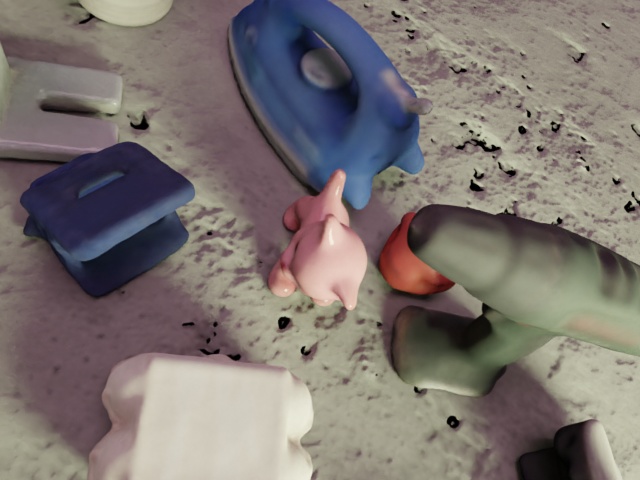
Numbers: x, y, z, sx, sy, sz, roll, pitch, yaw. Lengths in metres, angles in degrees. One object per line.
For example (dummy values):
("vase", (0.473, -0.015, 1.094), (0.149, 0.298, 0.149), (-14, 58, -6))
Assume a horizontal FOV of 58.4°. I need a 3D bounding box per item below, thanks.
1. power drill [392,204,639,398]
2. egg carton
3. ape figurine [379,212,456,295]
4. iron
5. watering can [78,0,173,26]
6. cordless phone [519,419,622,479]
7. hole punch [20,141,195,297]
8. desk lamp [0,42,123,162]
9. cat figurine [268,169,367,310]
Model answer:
("power drill", (0.137, 0.056, 0.433), (0.230, 0.208, 0.075), (12, 61, -13))
("egg carton", (-0.078, 0.135, 0.402), (0.150, 0.069, 0.107), (9, 62, -14))
("ape figurine", (0.098, 0.005, 0.514), (0.076, 0.092, 0.077), (-11, 68, -23))
("iron", (0.001, -0.163, 0.537), (0.119, 0.141, 0.258), (-33, 78, -29))
("watering can", (-0.173, -0.307, 0.520), (0.101, 0.194, 0.173), (39, 59, 3))
("cordless phone", (0.239, 0.199, 0.410), (0.094, 0.185, 0.147), (-1, 64, -19))
("hole punch", (-0.165, -0.027, 0.442), (0.109, 0.091, 0.101), (-37, 80, -30))
("desk lamp", (-0.251, -0.161, 0.409), (0.204, 0.213, 0.118), (2, 64, -17))
("cat figurine", (0.004, 0.002, 0.469), (0.067, 0.117, 0.128), (15, 60, -11))
